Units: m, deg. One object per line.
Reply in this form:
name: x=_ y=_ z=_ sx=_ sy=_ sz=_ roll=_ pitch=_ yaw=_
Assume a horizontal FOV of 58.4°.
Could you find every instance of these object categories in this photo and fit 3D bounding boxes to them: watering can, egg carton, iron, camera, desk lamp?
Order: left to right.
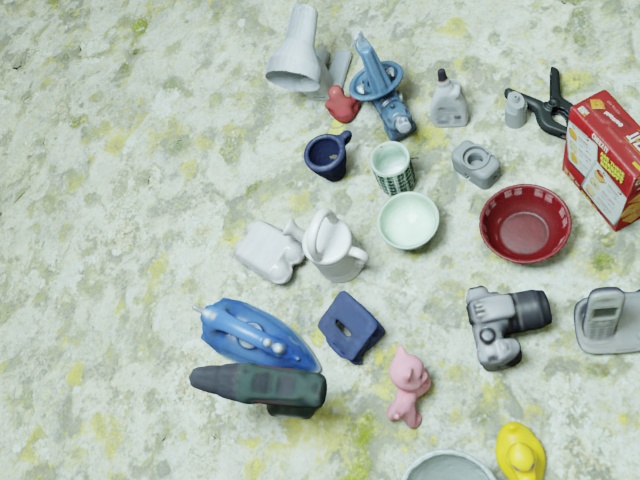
iron: x=-0.126 y=0.187 z=1.101 sx=0.257 sy=0.142 sz=0.119 roll=19 pitch=75 yaw=24
egg carton: x=-0.106 y=0.024 z=1.205 sx=0.150 sy=0.069 sz=0.107 roll=27 pitch=78 yaw=26
desk lamp: x=-0.026 y=-0.402 z=1.280 sx=0.117 sy=0.214 sz=0.203 roll=8 pitch=71 yaw=22
watering can: x=0.009 y=0.006 z=1.104 sx=0.172 sy=0.194 sz=0.101 roll=-3 pitch=67 yaw=17
camera: x=0.330 y=0.142 z=0.993 sx=0.136 sy=0.101 sz=0.143 roll=-13 pitch=64 yaw=13

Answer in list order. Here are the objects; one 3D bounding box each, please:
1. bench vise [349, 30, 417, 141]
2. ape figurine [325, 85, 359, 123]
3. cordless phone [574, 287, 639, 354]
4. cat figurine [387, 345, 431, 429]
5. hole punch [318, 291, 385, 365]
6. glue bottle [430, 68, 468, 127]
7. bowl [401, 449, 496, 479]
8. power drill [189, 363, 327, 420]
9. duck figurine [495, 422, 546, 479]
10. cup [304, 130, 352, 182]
bench vise: x=0.137 y=-0.324 z=1.189 sx=0.121 sy=0.220 sz=0.207 roll=-44 pitch=62 yaw=-3
ape figurine: x=0.046 y=-0.314 z=1.287 sx=0.077 sy=0.092 sz=0.076 roll=-2 pitch=67 yaw=18
cordless phone: x=0.483 y=0.116 z=0.905 sx=0.147 sy=0.185 sz=0.094 roll=-11 pitch=65 yaw=14
cat figurine: x=0.149 y=0.254 z=0.994 sx=0.067 sy=0.118 sz=0.128 roll=10 pitch=71 yaw=22
hole punch: x=0.055 y=0.167 z=1.078 sx=0.101 sy=0.091 sz=0.108 roll=-45 pitch=62 yaw=-4
glue bottle: x=0.257 y=-0.290 z=1.161 sx=0.078 sy=0.173 sz=0.037 roll=3 pitch=69 yaw=20
bowl: x=0.211 y=0.427 z=0.924 sx=0.167 sy=0.075 sz=0.167 roll=-7 pitch=66 yaw=16
power drill: x=-0.088 y=0.267 z=1.015 sx=0.229 sy=0.209 sz=0.075 roll=-2 pitch=67 yaw=18
duck figurine: x=0.321 y=0.344 z=0.917 sx=0.077 sy=0.086 sz=0.104 roll=-15 pitch=64 yaw=12
cup: x=0.030 y=-0.177 z=1.232 sx=0.118 sy=0.095 sz=0.091 roll=-43 pitch=62 yaw=-3
